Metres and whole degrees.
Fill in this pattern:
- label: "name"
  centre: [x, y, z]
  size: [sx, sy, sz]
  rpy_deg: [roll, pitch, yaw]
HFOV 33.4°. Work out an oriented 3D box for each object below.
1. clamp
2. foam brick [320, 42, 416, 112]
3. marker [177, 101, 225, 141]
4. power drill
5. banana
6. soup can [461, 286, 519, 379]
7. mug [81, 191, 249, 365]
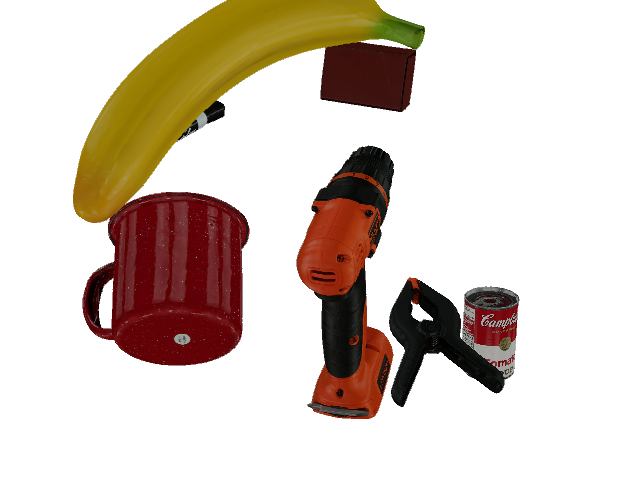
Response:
- label: "clamp"
  centre: [0.131, 0.109, 1.162]
  size: [0.120, 0.171, 0.039]
  rpy_deg: [3, -45, -6]
- label: "foam brick"
  centre: [0.043, -0.151, 0.972]
  size: [0.078, 0.051, 0.053]
  rpy_deg: [10, 18, 11]
- label: "marker"
  centre: [-0.137, -0.107, 1.032]
  size: [0.020, 0.020, 0.120]
  rpy_deg: [0, 27, 46]
- label: "power drill"
  centre: [0.027, 0.035, 0.867]
  size: [0.057, 0.188, 0.184]
  rpy_deg: [5, 32, 16]
- label: "banana"
  centre: [-0.045, -0.081, 0.517]
  size: [0.197, 0.070, 0.037]
  rpy_deg: [-32, -32, -17]
- label: "soup can"
  centre: [0.213, 0.118, 1.346]
  size: [0.068, 0.102, 0.068]
  rpy_deg: [0, 20, 0]
- label: "mug"
  centre: [-0.102, 0.031, 0.686]
  size: [0.117, 0.081, 0.093]
  rpy_deg: [-14, -33, 17]
